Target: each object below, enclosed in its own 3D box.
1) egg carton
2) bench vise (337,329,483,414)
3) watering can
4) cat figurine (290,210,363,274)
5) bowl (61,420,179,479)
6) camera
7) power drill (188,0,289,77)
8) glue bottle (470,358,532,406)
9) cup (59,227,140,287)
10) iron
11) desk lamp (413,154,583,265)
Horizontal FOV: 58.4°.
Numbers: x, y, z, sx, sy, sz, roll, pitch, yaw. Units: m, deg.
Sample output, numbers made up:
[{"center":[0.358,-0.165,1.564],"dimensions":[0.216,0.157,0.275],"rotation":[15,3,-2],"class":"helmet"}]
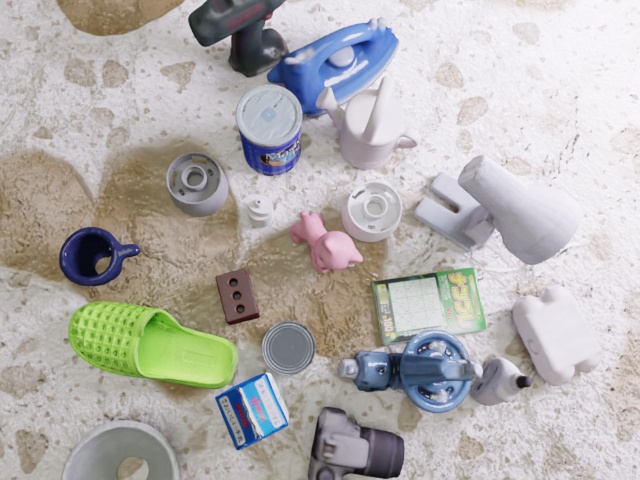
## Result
[{"center":[0.381,0.154,0.930],"dimensions":[0.107,0.069,0.150],"rotation":[-23,79,-8],"class":"egg carton"},{"center":[0.138,0.200,0.828],"dimensions":[0.207,0.219,0.121],"rotation":[-16,78,-6],"class":"bench vise"},{"center":[0.079,-0.194,0.930],"dimensions":[0.173,0.194,0.101],"rotation":[-1,77,-3],"class":"watering can"},{"center":[0.008,0.003,0.919],"dimensions":[0.067,0.118,0.127],"rotation":[-38,81,-10],"class":"cat figurine"},{"center":[-0.284,0.350,0.844],"dimensions":[0.167,0.075,0.167],"rotation":[1,77,-3],"class":"bowl"},{"center":[0.053,0.332,0.854],"dimensions":[0.137,0.101,0.143],"rotation":[10,76,-1],"class":"camera"},{"center":[-0.102,-0.370,0.954],"dimensions":[0.230,0.208,0.075],"rotation":[-30,80,-9],"class":"power drill"},{"center":[0.277,0.213,0.857],"dimensions":[0.037,0.173,0.078],"rotation":[34,77,5],"class":"glue bottle"},{"center":[-0.336,0.031,0.906],"dimensions":[0.118,0.095,0.091],"rotation":[-11,78,-5],"class":"cup"},{"center":[0.039,-0.323,0.985],"dimensions":[0.258,0.141,0.118],"rotation":[-31,80,-9],"class":"iron"},{"center":[0.270,-0.046,0.897],"dimensions":[0.203,0.213,0.118],"rotation":[32,77,5],"class":"desk lamp"}]
